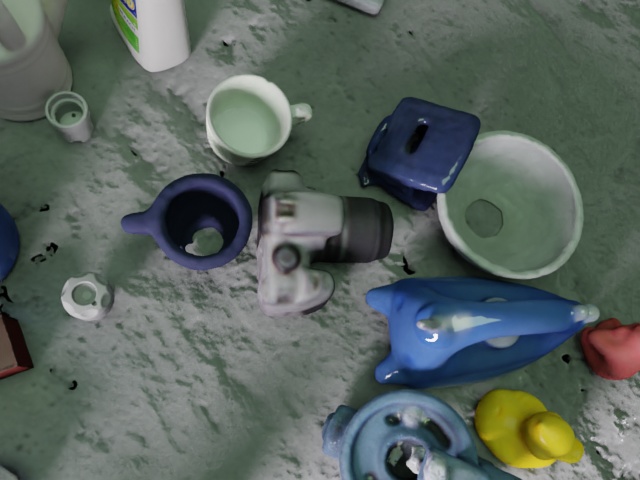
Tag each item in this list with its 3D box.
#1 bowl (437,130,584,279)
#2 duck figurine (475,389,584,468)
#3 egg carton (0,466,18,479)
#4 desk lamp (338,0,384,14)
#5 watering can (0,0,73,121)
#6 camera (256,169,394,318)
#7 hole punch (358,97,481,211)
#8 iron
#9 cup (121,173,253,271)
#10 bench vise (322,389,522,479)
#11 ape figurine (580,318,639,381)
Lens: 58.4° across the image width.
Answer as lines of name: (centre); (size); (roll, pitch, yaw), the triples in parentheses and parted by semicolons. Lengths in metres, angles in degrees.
bowl: (0.200, -0.032, 0.640); (0.167, 0.074, 0.167); (3, 76, -10)
duck figurine: (0.216, 0.194, 0.582); (0.104, 0.086, 0.077); (31, 73, -2)
egg carton: (-0.328, 0.246, 0.470); (0.107, 0.069, 0.150); (29, 73, -3)
desk lamp: (0.011, -0.381, 0.616); (0.203, 0.213, 0.118); (19, 73, -6)
watering can: (-0.296, -0.201, 0.521); (0.101, 0.194, 0.173); (23, 73, -4)
camera: (0.005, 0.002, 0.580); (0.137, 0.100, 0.143); (2, 76, -11)
hole punch: (0.107, -0.099, 0.630); (0.101, 0.091, 0.109); (30, 73, -3)
iron: (0.184, 0.082, 0.574); (0.258, 0.141, 0.118); (-4, 77, -12)
cup: (-0.127, -0.008, 0.559); (0.118, 0.095, 0.092); (-3, 77, -12)
bench vise: (0.116, 0.194, 0.492); (0.207, 0.219, 0.121); (8, 75, -9)
ape figurine: (0.332, 0.113, 0.621); (0.078, 0.092, 0.076); (18, 74, -6)
